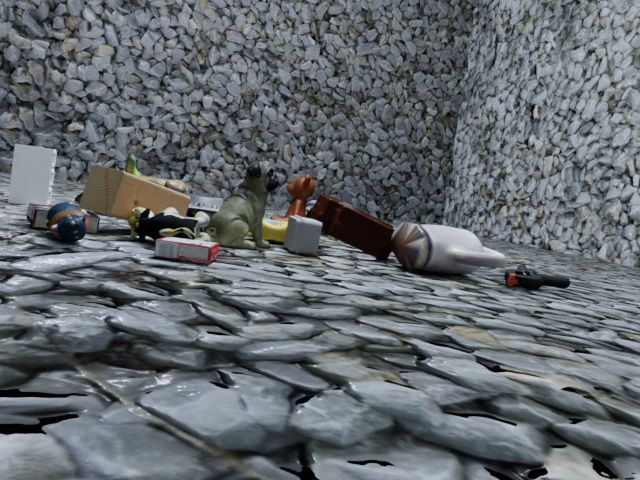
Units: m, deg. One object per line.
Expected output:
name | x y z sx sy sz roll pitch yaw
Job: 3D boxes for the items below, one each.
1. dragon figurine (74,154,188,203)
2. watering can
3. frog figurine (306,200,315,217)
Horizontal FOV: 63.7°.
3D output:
dragon figurine | -0.537 -0.124 1.526 0.407 0.125 0.240 -14 -37 43
watering can | 0.263 0.015 1.180 0.224 0.103 0.349 7 7 -19
frog figurine | 0.006 -0.101 2.005 0.136 0.122 0.161 -11 6 29
